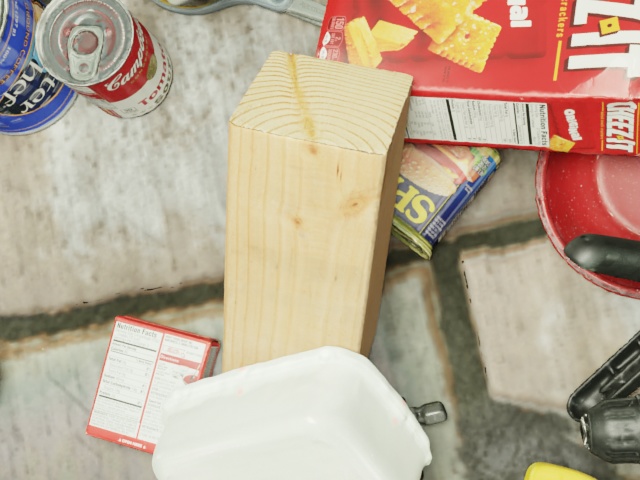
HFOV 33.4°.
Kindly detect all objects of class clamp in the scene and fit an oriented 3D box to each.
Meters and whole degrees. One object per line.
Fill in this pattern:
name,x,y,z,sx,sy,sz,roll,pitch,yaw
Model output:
clamp,0.243,0.025,0.672,0.210,0.164,0.036,-25,45,-2

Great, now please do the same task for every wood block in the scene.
wood block,-0.005,0.001,0.664,0.090,0.090,0.206,12,129,9

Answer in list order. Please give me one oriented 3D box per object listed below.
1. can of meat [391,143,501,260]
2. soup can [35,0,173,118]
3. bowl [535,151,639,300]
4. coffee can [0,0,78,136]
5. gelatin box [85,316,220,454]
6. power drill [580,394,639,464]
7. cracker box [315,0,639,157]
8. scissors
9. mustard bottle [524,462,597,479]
can of meat,0.061,-0.050,0.737,0.102,0.057,0.084,39,87,10
soup can,-0.149,-0.129,0.751,0.068,0.102,0.068,-1,83,8
bowl,0.227,-0.041,0.713,0.162,0.055,0.162,-1,84,8
coffee can,-0.237,-0.137,0.746,0.103,0.140,0.103,-1,83,8
gelatin box,-0.118,0.105,0.758,0.073,0.030,0.089,13,86,11
power drill,0.254,0.177,0.628,0.184,0.057,0.187,-4,75,7
cracker box,0.112,-0.145,0.681,0.214,0.072,0.164,5,66,18
scissors,-0.034,-0.198,0.787,0.202,0.016,0.096,8,85,9
mustard bottle,0.220,0.211,0.683,0.192,0.058,0.096,12,82,9
